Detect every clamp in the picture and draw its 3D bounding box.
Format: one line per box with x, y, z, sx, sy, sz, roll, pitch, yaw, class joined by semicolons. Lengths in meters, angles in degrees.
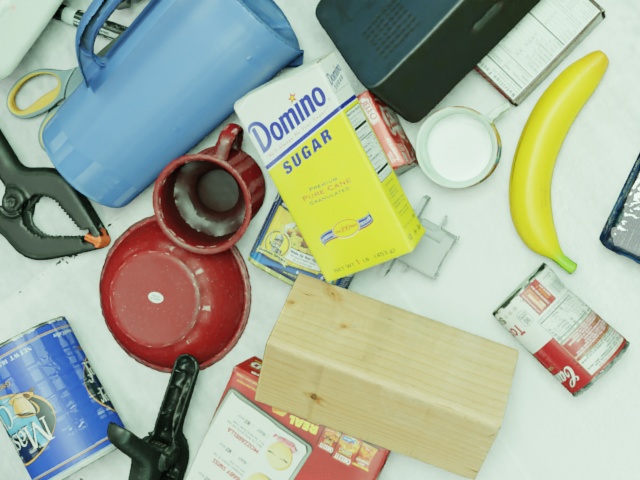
-0.149;0.191;1.020;0.039;0.120;0.171;28;142;24;clamp
-0.304;-0.049;1.072;0.210;0.036;0.164;17;97;10;clamp

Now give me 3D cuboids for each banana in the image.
0.205;-0.072;0.944;0.069;0.037;0.198;7;97;-5;banana

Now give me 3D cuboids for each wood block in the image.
0.058;0.120;0.938;0.206;0.090;0.091;19;136;6;wood block

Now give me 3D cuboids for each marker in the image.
-0.223;-0.213;1.050;0.121;0.020;0.020;22;99;12;marker

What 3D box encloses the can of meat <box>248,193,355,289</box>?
-0.006;0.001;0.990;0.102;0.057;0.084;28;101;11;can of meat

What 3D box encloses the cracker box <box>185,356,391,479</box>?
-0.042;0.242;1.008;0.164;0.072;0.214;26;100;12;cracker box

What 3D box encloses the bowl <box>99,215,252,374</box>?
-0.150;0.054;1.031;0.162;0.055;0.162;1;94;14;bowl

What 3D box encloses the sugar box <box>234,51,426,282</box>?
0.008;-0.060;0.901;0.093;0.048;0.176;-22;105;30;sugar box

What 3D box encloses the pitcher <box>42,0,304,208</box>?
-0.147;-0.149;0.975;0.243;0.145;0.149;-42;86;16;pitcher

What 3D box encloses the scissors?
-0.220;-0.149;1.045;0.202;0.016;0.096;-17;95;21;scissors

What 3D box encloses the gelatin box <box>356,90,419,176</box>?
0.057;-0.094;0.950;0.030;0.089;0.073;-28;86;14;gelatin box

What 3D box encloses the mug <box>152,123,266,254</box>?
-0.095;-0.053;0.987;0.093;0.081;0.117;18;109;6;mug

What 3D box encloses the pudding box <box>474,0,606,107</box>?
0.180;-0.188;0.940;0.090;0.039;0.114;46;104;8;pudding box

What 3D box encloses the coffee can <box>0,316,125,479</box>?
-0.261;0.160;1.041;0.103;0.102;0.140;-31;86;14;coffee can

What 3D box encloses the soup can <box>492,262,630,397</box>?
0.210;0.078;0.934;0.102;0.068;0.068;45;103;8;soup can
